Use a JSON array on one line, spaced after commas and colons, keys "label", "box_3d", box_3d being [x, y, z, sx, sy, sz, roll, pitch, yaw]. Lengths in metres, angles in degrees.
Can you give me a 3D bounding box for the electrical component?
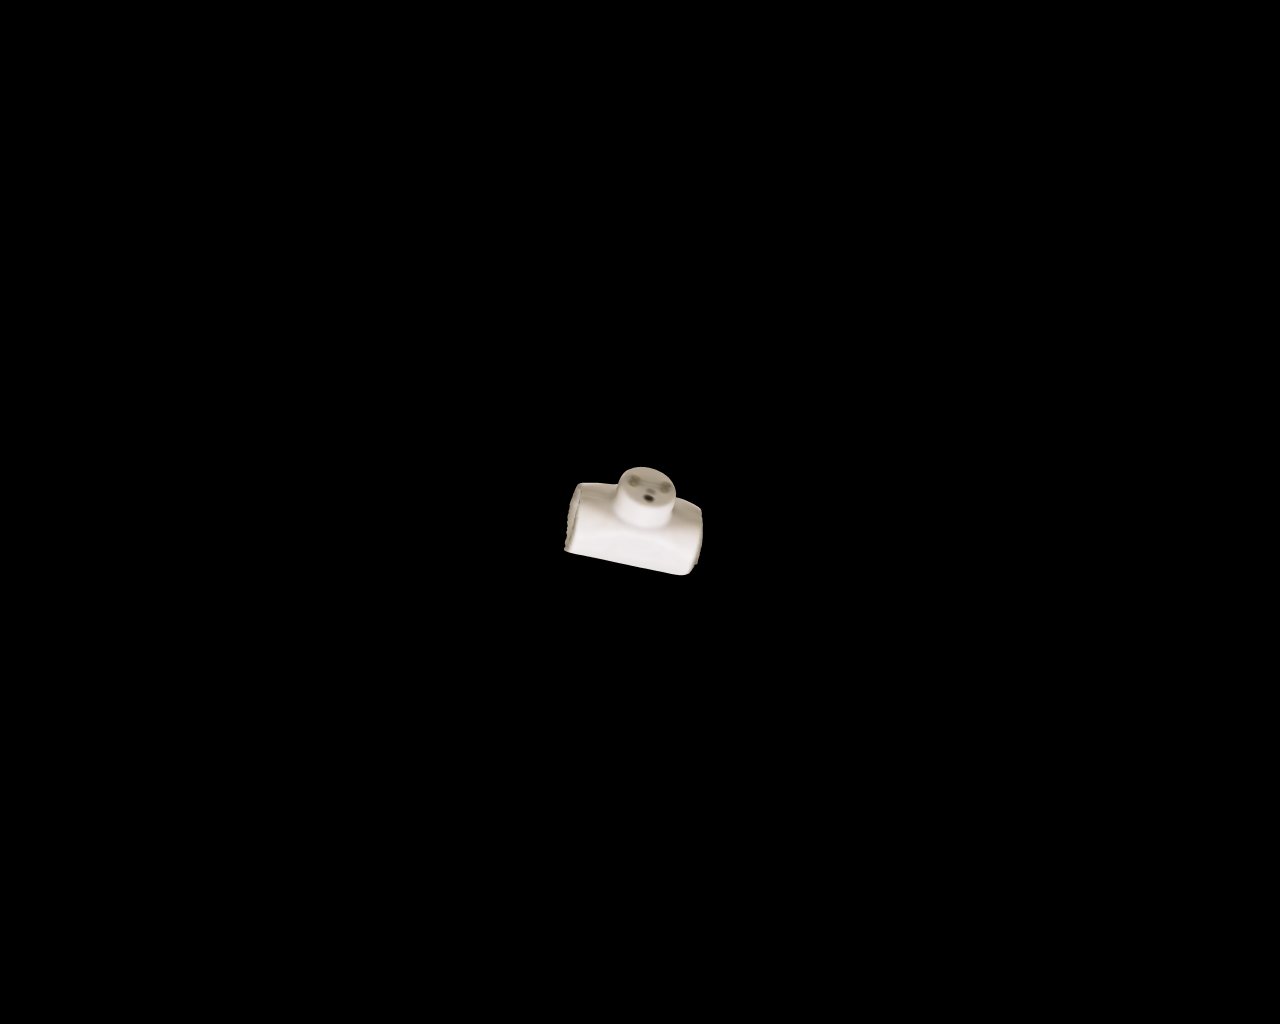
[{"label": "electrical component", "box_3d": [0.001, -0.003, 0.650, 0.077, 0.079, 0.044, 12, 40, -10]}]
